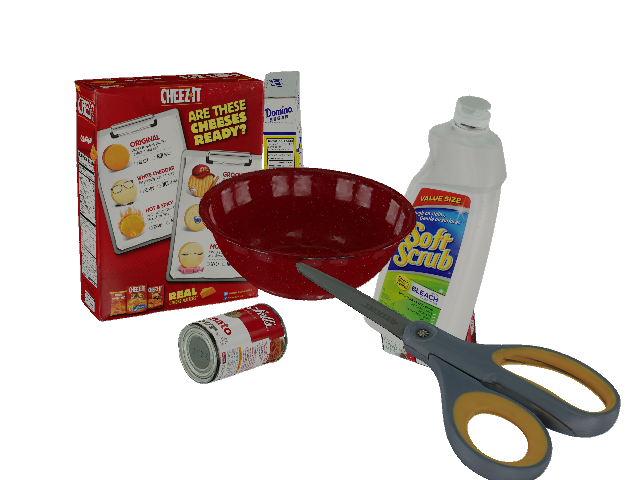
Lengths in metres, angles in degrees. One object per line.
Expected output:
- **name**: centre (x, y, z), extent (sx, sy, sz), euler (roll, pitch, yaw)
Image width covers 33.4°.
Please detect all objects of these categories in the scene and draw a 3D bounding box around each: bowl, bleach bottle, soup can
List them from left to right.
- **soup can**: centre (-0.096, 0.112, 1.161), extent (0.069, 0.068, 0.102), euler (0, 9, 45)
- **bowl**: centre (-0.010, 0.000, 0.799), extent (0.162, 0.055, 0.162), euler (2, 25, -1)
- **bleach bottle**: centre (0.109, -0.016, 0.981), extent (0.103, 0.251, 0.067), euler (28, 37, 28)

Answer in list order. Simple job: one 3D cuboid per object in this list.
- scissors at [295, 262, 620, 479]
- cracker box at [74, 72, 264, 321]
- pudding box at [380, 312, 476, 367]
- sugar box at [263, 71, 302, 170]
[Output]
- **scissors**: centre (0.052, 0.066, 0.556), extent (0.202, 0.016, 0.096), euler (17, 42, 24)
- **cracker box**: centre (-0.140, -0.044, 0.994), extent (0.163, 0.214, 0.072), euler (-8, 19, -29)
- **pudding box**: centre (0.122, 0.102, 1.223), extent (0.114, 0.090, 0.039), euler (15, 45, 28)
- **sugar box**: centre (-0.043, -0.097, 1.225), extent (0.048, 0.176, 0.093), euler (-3, 26, 2)
